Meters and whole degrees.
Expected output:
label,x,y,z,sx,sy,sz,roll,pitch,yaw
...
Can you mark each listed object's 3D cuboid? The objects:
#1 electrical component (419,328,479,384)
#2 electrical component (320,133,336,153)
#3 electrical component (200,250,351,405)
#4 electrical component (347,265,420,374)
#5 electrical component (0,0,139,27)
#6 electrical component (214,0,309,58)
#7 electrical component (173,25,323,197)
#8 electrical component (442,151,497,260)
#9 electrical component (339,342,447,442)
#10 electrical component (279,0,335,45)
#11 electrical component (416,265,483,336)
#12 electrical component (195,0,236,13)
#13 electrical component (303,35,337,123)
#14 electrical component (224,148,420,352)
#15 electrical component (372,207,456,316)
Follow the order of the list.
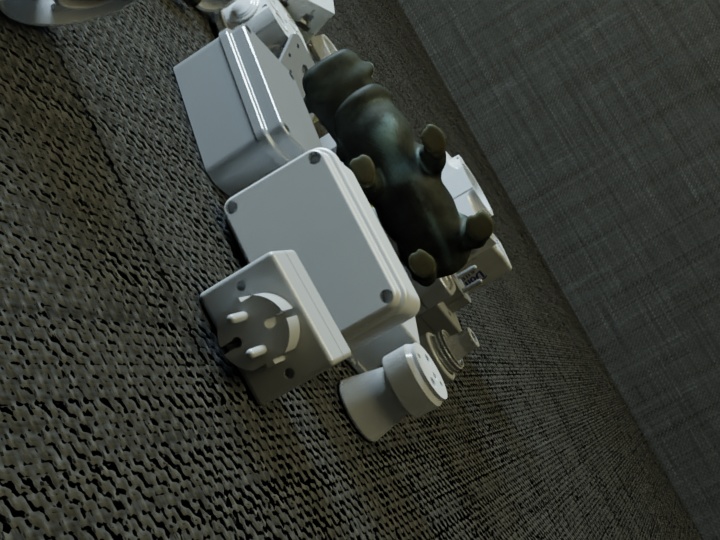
label,x,y,z,sx,sy,sz,roll,pitch,yaw
electrical component,0.063,0.067,0.842,0.048,0.062,0.048,55,14,-20
electrical component,-0.010,-0.092,0.936,0.058,0.057,0.078,41,22,-54
electrical component,-0.048,0.030,0.541,0.065,0.047,0.077,60,13,4
electrical component,-0.003,0.011,0.739,0.099,0.048,0.099,51,19,-33
electrical component,-0.140,-0.163,0.520,0.064,0.099,0.099,68,14,7
electrical component,-0.082,-0.195,0.903,0.080,0.051,0.080,55,14,-20
electrical component,-0.070,-0.098,0.719,0.078,0.057,0.113,42,22,-54
electrical component,0.072,-0.054,0.890,0.050,0.056,0.089,33,29,-62
electrical component,0.021,0.077,0.679,0.045,0.055,0.045,55,14,-20
electrical component,-0.082,-0.280,0.983,0.089,0.062,0.150,21,45,-31
electrical component,0.072,0.022,0.946,0.047,0.077,0.065,49,16,-38
electrical component,-0.128,-0.247,0.874,0.044,0.044,0.065,40,18,-56
electrical component,-0.045,-0.184,1.008,0.078,0.057,0.058,57,13,-13
electrical component,-0.023,-0.008,0.650,0.113,0.078,0.057,63,10,14
electrical component,0.029,-0.008,0.890,0.095,0.059,0.054,59,13,-2
